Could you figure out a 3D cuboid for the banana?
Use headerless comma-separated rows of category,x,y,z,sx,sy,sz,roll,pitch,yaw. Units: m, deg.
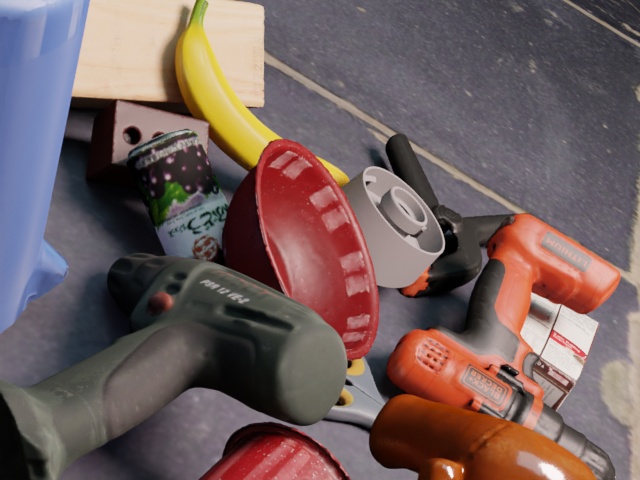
banana,-0.055,-0.095,0.849,0.197,0.069,0.037,51,-8,-20

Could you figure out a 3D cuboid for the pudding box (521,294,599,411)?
pudding box,0.180,0.081,0.897,0.090,0.039,0.113,34,31,7

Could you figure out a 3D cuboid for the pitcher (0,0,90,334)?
pitcher,-0.212,-0.064,0.581,0.145,0.243,0.149,41,41,17

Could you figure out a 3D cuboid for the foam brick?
foam brick,-0.131,-0.069,0.814,0.078,0.051,0.053,10,74,-29

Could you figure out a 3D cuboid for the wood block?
wood block,-0.153,-0.153,0.863,0.205,0.090,0.091,-3,4,-41

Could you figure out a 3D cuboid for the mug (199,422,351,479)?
mug,-0.028,0.165,0.566,0.117,0.093,0.081,44,39,7

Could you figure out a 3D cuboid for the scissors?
scissors,0.051,0.121,0.757,0.201,0.016,0.096,27,32,-6

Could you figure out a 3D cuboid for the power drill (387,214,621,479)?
power drill,0.163,0.082,0.809,0.184,0.057,0.187,33,54,1

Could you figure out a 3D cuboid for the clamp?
clamp,0.102,-0.018,0.968,0.164,0.036,0.209,35,35,7

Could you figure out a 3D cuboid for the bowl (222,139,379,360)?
bowl,-0.020,0.013,0.745,0.162,0.055,0.162,46,32,-42
